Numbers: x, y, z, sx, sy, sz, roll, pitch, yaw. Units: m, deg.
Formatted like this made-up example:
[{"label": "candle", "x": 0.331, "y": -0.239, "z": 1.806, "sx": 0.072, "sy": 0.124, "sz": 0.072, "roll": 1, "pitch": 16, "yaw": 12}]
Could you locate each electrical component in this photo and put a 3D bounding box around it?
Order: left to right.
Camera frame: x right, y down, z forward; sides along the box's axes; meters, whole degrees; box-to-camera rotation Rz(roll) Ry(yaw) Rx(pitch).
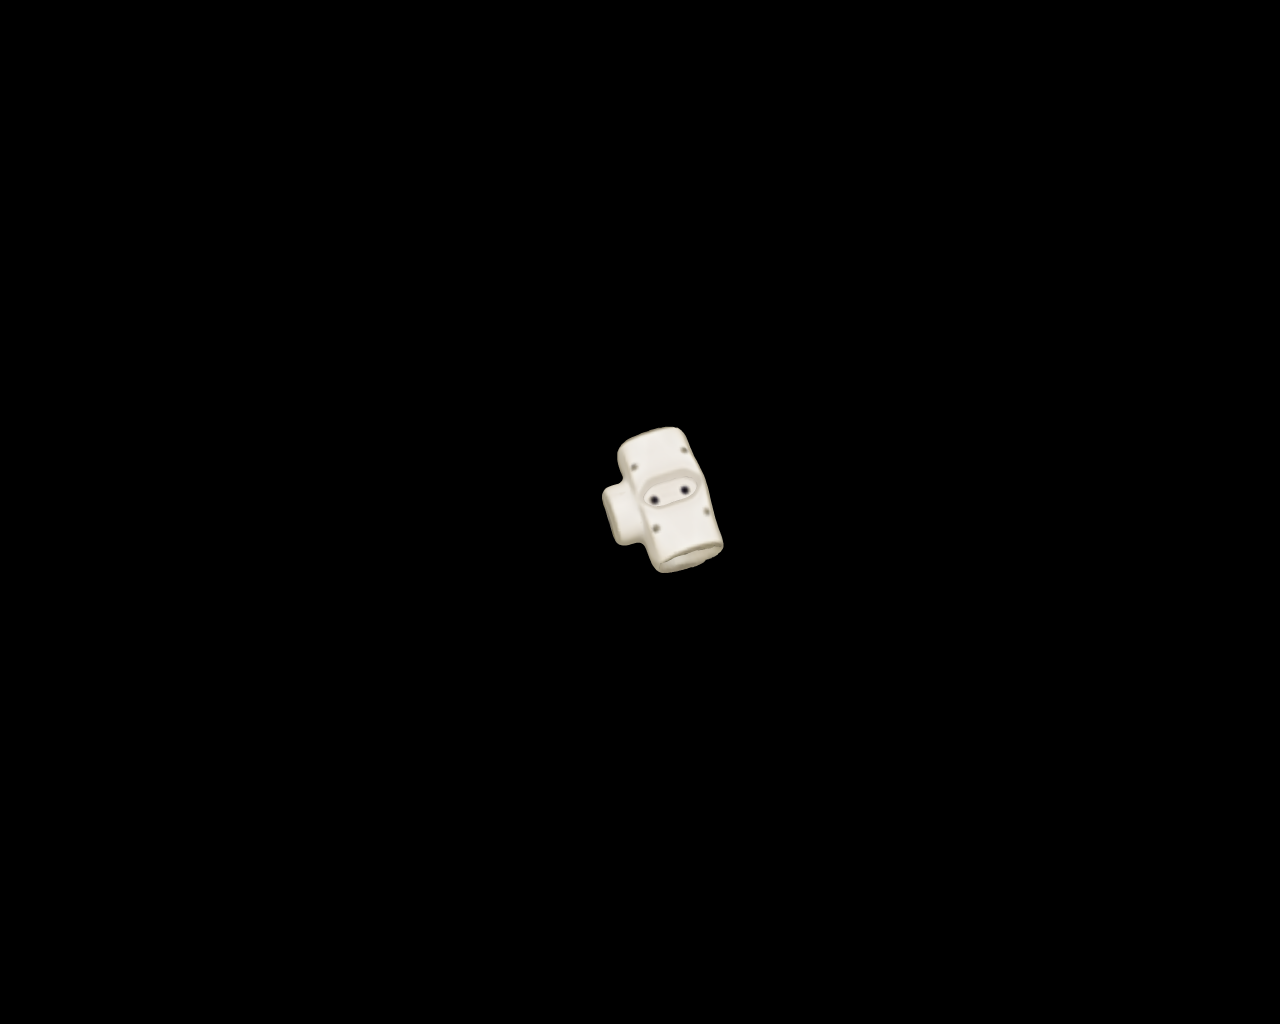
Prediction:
[{"label": "electrical component", "x": 0.001, "y": -0.003, "z": 0.650, "sx": 0.079, "sy": 0.077, "sz": 0.043, "roll": -17, "pitch": -15, "yaw": -5}]
